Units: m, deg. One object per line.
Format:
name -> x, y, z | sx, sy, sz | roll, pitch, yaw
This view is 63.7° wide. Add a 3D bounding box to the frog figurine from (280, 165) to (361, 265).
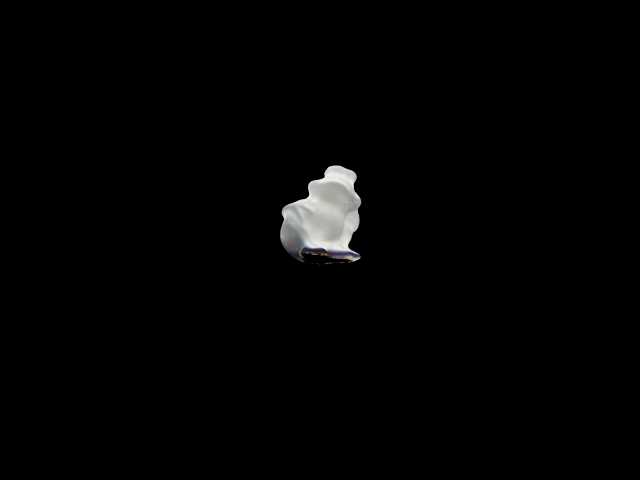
frog figurine -> 0.003, -0.043, 0.850 | 0.137, 0.161, 0.121 | 5, -16, -19
